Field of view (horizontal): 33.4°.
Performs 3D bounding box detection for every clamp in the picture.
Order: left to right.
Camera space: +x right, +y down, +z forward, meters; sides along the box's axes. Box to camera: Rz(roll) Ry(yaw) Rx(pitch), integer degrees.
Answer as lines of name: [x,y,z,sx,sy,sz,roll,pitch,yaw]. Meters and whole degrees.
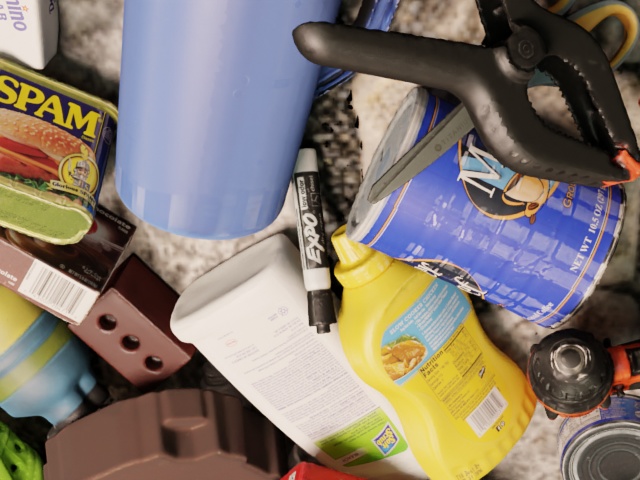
clamp: [0.091,-0.095,0.575,0.210,0.164,0.036,48,158,-14]

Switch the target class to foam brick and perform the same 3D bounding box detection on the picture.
foam brick: [-0.128,0.061,0.760,0.053,0.051,0.078,-39,106,24]

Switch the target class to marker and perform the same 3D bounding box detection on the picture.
marker: [-0.005,0.001,0.697,0.020,0.020,0.121,-8,83,12]

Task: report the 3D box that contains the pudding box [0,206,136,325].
pudding box: [-0.189,-0.004,0.714,0.113,0.090,0.039,33,119,-11]

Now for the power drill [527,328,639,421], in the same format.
power drill: [0.222,0.068,0.663,0.188,0.184,0.057,-12,77,10]

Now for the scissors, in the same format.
scissors: [0.096,-0.104,0.609,0.201,0.016,0.096,-26,97,-17]

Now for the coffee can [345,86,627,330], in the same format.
coffee can: [0.100,-0.019,0.659,0.140,0.102,0.103,24,118,-6]

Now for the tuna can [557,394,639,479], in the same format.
tuna can: [0.216,0.156,0.773,0.086,0.033,0.086,4,117,7]

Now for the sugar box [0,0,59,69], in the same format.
sugar box: [-0.255,-0.161,0.666,0.176,0.048,0.093,4,118,1]

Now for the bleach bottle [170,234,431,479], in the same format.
bleach bottle: [0.009,0.117,0.766,0.103,0.068,0.250,-30,112,21]

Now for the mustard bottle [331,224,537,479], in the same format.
mustard bottle: [0.066,0.068,0.718,0.096,0.058,0.191,-43,110,-23]

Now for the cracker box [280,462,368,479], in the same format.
cracker box: [0.037,0.246,0.777,0.213,0.072,0.164,21,135,-23]

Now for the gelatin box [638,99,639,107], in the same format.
gelatin box: [0.240,-0.108,0.635,0.073,0.030,0.089,13,118,1]

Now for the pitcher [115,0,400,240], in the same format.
pitcher: [-0.043,-0.125,0.618,0.149,0.144,0.243,21,123,12]

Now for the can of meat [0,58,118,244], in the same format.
can of meat: [-0.184,-0.054,0.670,0.102,0.084,0.058,21,148,-24]
